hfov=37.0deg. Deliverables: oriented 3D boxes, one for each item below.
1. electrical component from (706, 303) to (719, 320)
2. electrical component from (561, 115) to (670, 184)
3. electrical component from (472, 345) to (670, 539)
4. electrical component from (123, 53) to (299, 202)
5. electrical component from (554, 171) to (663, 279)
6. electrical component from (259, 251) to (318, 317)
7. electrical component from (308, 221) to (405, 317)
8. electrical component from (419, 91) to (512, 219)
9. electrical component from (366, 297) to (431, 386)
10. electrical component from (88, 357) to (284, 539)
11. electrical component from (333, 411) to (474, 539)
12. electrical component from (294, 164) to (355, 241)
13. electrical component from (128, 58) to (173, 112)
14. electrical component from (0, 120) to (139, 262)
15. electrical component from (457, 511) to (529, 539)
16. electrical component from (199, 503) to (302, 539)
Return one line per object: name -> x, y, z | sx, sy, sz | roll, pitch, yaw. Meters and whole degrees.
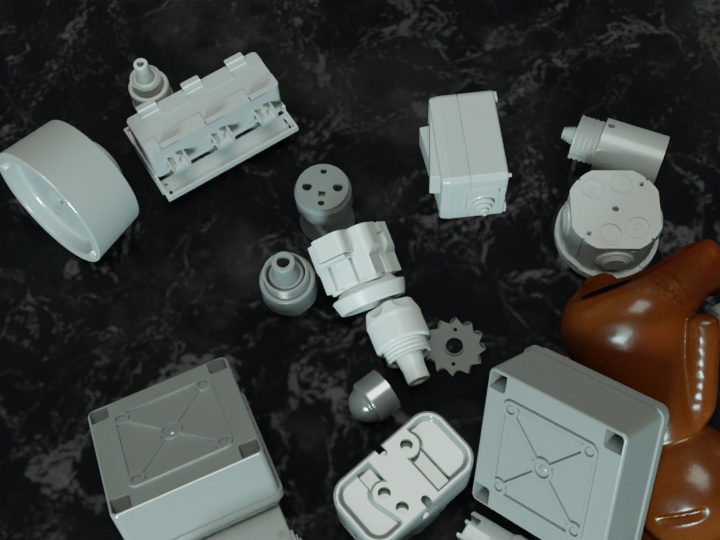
electrical component -> 0.295, 0.034, 0.799 | 0.078, 0.040, 0.040 | -24, 66, -9
electrical component -> 0.202, -0.098, 0.863 | 0.081, 0.043, 0.043 | 19, 67, 11
electrical component -> 0.136, 0.121, 0.708 | 0.109, 0.108, 0.056 | 26, 32, 38
electrical component -> -0.124, -0.121, 0.875 | 0.121, 0.063, 0.078 | -31, 68, -12
electrical component -> 0.193, -0.035, 0.829 | 0.080, 0.051, 0.080 | -1, 65, 2
electrical component -> -0.055, 0.007, 0.813 | 0.043, 0.062, 0.043 | -1, 65, 2
electrical component -> 0.000, 0.000, 0.812 | 0.058, 0.078, 0.057 | -25, 82, 25
electrical component -> 0.082, -0.084, 0.851 | 0.061, 0.061, 0.096 | -6, 65, -1
electrical component -> 0.032, 0.055, 0.798 | 0.043, 0.043, 0.062 | -20, 68, -7
electrical component -> -0.121, 0.128, 0.741 | 0.109, 0.056, 0.108 | -23, 39, -8
electrical component -> 0.030, 0.150, 0.745 | 0.095, 0.059, 0.053 | -39, 69, -15
electrical component -> -0.027, -0.052, 0.843 | 0.045, 0.055, 0.045 | -1, 65, 2
electrical component -> -0.176, -0.153, 0.893 | 0.035, 0.061, 0.035 | -1, 65, 2
electrical component -> -0.219, -0.066, 0.832 | 0.108, 0.108, 0.060 | 36, 65, 17
electrical component -> 0.090, 0.192, 0.734 | 0.046, 0.040, 0.040 | 29, 69, 21
electrical component -> -0.077, 0.205, 0.703 | 0.100, 0.048, 0.099 | -23, 23, -8
